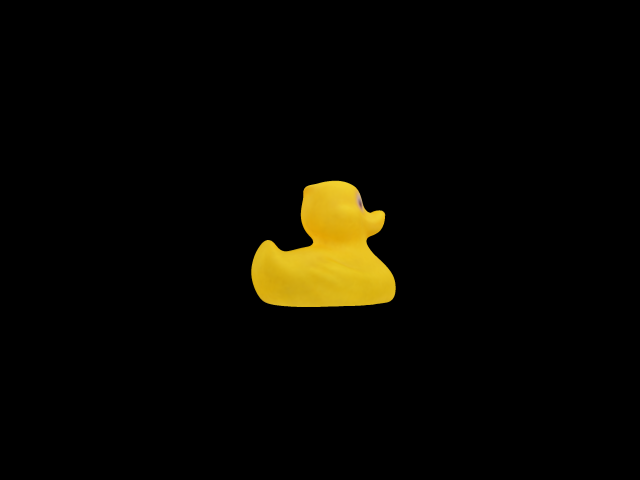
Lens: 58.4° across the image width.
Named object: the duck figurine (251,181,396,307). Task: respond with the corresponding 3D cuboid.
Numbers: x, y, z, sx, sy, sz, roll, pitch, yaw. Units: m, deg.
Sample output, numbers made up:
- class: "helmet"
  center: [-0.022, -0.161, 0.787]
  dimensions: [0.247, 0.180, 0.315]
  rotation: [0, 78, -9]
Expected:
- class: "duck figurine"
  center: [0.004, 0.001, 0.400]
  dimensions: [0.105, 0.086, 0.077]
  rotation: [0, 0, -25]
